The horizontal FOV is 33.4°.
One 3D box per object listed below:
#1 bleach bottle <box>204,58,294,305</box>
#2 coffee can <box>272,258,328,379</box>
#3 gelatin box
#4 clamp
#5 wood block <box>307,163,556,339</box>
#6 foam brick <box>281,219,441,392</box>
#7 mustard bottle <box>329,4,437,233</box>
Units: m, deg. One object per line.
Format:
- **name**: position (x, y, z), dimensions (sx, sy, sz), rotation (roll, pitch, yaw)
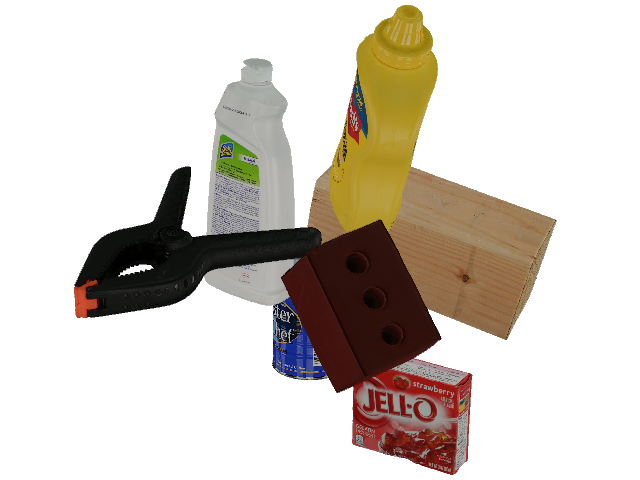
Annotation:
- **bleach bottle**: position (-0.067, -0.063, 1.117), dimensions (0.103, 0.251, 0.068), rotation (18, 28, 24)
- **coffee can**: position (-0.015, 0.105, 1.456), dimensions (0.103, 0.140, 0.103), rotation (1, 19, 0)
- **gelatin box**: position (0.067, 0.127, 0.798), dimensions (0.089, 0.073, 0.030), rotation (12, 22, 29)
- **clamp**: position (-0.126, 0.003, 0.882), dimensions (0.165, 0.036, 0.209), rotation (30, 41, 35)
- **wood block**: position (0.098, -0.001, 0.989), dimensions (0.206, 0.091, 0.090), rotation (22, 36, 15)
- **foam brick**: position (0.022, 0.038, 0.605), dimensions (0.052, 0.078, 0.051), rotation (-23, -9, -25)
- **mustard bottle**: position (0.047, -0.094, 0.783), dimensions (0.058, 0.096, 0.192), rotation (5, -37, -6)
